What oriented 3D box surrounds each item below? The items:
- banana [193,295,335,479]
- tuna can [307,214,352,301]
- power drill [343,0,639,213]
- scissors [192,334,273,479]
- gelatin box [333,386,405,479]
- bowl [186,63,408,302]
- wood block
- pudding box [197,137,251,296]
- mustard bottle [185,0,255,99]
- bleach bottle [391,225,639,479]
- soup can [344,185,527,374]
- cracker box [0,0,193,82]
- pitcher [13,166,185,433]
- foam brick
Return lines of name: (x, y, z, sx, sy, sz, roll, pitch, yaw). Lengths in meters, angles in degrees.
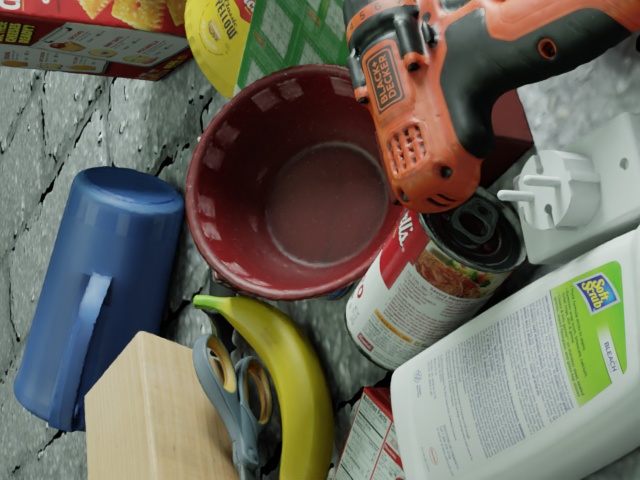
banana: (-0.028, 0.108, 0.773, 0.037, 0.069, 0.198, 75, 168, -52)
tuna can: (-0.005, 0.001, 0.770, 0.086, 0.033, 0.086, -7, 82, 60)
power drill: (0.091, -0.128, 0.529, 0.188, 0.057, 0.184, -31, 61, 35)
scissors: (-0.065, 0.141, 0.772, 0.016, 0.096, 0.201, -32, 24, 19)
gelatin box: (0.044, 0.148, 0.673, 0.073, 0.030, 0.089, 42, 119, 54)
bowl: (-0.005, -0.032, 0.703, 0.162, 0.055, 0.162, -6, 71, 19)
wood block: (-0.115, 0.182, 0.809, 0.091, 0.090, 0.206, -48, 35, 24)
pudding box: (-0.061, -0.017, 0.816, 0.090, 0.039, 0.113, 52, -148, -78)
mustard bottle: (-0.037, -0.189, 0.811, 0.192, 0.058, 0.096, -33, 76, 54)
bleach bottle: (0.130, 0.061, 0.499, 0.251, 0.067, 0.102, -41, 55, 50)
soup can: (0.064, 0.023, 0.611, 0.102, 0.068, 0.068, -59, 40, 41)
cracker box: (-0.219, -0.206, 0.982, 0.164, 0.213, 0.072, -12, 78, 60)
pitcher: (-0.211, 0.060, 1.036, 0.149, 0.144, 0.243, 34, 115, 40)
foam brick: (0.075, -0.059, 0.614, 0.078, 0.051, 0.053, -47, 47, 50)
